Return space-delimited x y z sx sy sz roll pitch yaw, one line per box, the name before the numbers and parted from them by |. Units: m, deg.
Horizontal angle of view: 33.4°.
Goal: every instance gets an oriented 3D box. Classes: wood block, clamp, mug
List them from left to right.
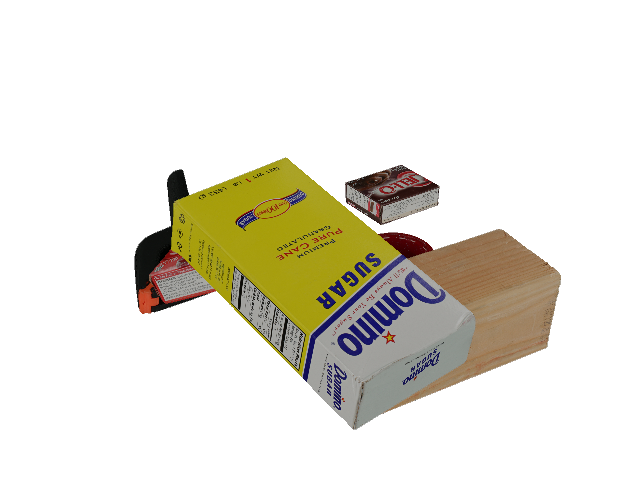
clamp | -0.129 0.000 1.064 0.165 0.036 0.209 23 40 22
mug | 0.088 0.055 1.179 0.093 0.081 0.117 -26 42 -30
wood block | 0.104 0.071 0.962 0.205 0.090 0.091 -16 38 -27

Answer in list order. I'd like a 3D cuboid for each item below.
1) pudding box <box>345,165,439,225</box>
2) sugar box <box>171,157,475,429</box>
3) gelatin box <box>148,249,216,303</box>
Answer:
pudding box | 0.107 -0.069 1.589 0.113 0.039 0.090 -21 35 -29
sugar box | -0.002 0.024 0.634 0.093 0.048 0.176 -26 49 -34
gelatin box | -0.078 0.010 0.820 0.089 0.030 0.073 -15 22 24
